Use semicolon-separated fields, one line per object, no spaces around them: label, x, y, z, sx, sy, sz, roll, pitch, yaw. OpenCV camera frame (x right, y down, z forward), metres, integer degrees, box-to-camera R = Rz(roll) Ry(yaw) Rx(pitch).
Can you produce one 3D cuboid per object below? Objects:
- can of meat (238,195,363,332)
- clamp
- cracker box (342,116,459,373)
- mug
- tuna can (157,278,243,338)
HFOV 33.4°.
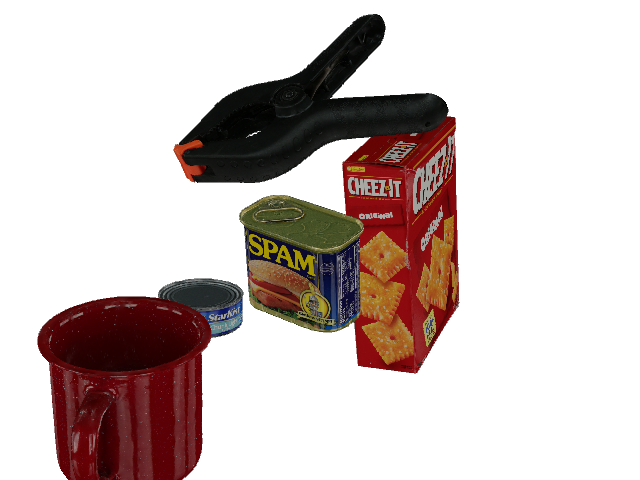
can of meat;-0.015;0.020;0.871;0.102;0.084;0.057;19;36;32
clamp;-0.006;-0.078;0.680;0.171;0.039;0.120;-32;40;-7
cracker box;0.087;-0.001;1.061;0.072;0.214;0.164;6;25;22
mug;-0.108;0.091;0.581;0.093;0.081;0.117;4;22;5
tuna can;-0.121;0.068;1.078;0.086;0.034;0.086;1;18;0
